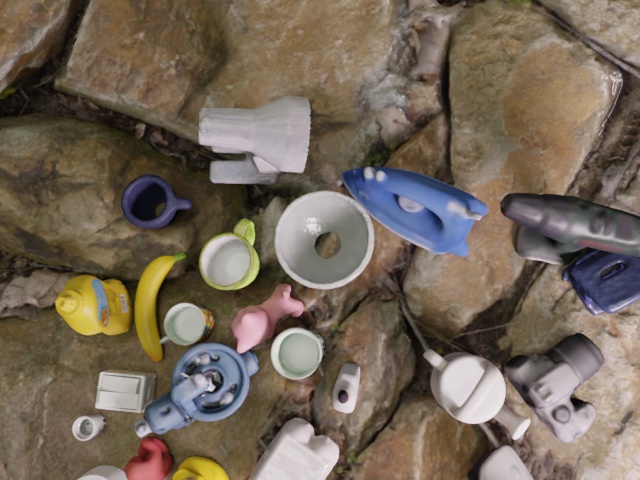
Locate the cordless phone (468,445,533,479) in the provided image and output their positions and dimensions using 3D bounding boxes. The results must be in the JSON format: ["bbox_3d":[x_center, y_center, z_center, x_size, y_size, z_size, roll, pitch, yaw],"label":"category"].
[{"bbox_3d":[0.292,0.393,0.837,0.094,0.185,0.147,-32,80,0],"label":"cordless phone"}]

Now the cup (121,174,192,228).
[{"bbox_3d":[-0.272,-0.059,0.998,0.117,0.095,0.092,3,82,5],"label":"cup"}]

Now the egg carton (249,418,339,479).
[{"bbox_3d":[-0.044,0.371,0.927,0.107,0.069,0.150,32,85,9],"label":"egg carton"}]

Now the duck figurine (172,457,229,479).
[{"bbox_3d":[-0.195,0.404,0.926,0.104,0.086,0.077,39,86,9],"label":"duck figurine"}]

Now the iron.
[{"bbox_3d":[0.146,-0.072,0.942,0.258,0.141,0.119,25,84,8],"label":"iron"}]

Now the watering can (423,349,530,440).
[{"bbox_3d":[0.234,0.226,0.863,0.172,0.194,0.101,16,83,7],"label":"watering can"}]

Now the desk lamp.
[{"bbox_3d":[-0.106,-0.159,0.939,0.203,0.213,0.118,0,81,5],"label":"desk lamp"}]

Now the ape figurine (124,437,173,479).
[{"bbox_3d":[-0.287,0.369,0.936,0.076,0.092,0.078,36,86,9],"label":"ape figurine"}]

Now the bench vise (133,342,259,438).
[{"bbox_3d":[-0.196,0.248,0.882,0.121,0.220,0.207,38,86,9],"label":"bench vise"}]

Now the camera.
[{"bbox_3d":[0.387,0.222,0.898,0.137,0.101,0.143,-37,80,-1],"label":"camera"}]

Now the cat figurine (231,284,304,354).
[{"bbox_3d":[-0.094,0.126,0.944,0.128,0.118,0.067,-41,80,-2],"label":"cat figurine"}]

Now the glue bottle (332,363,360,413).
[{"bbox_3d":[0.040,0.234,0.888,0.037,0.173,0.078,9,82,7],"label":"glue bottle"}]

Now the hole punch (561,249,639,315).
[{"bbox_3d":[0.465,0.060,0.921,0.108,0.091,0.101,-30,80,0],"label":"hole punch"}]

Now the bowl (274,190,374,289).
[{"bbox_3d":[0.009,0.003,0.975,0.167,0.075,0.167,-1,81,5],"label":"bowl"}]

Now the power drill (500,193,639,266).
[{"bbox_3d":[0.372,-0.015,0.880,0.229,0.208,0.076,10,82,6],"label":"power drill"}]
